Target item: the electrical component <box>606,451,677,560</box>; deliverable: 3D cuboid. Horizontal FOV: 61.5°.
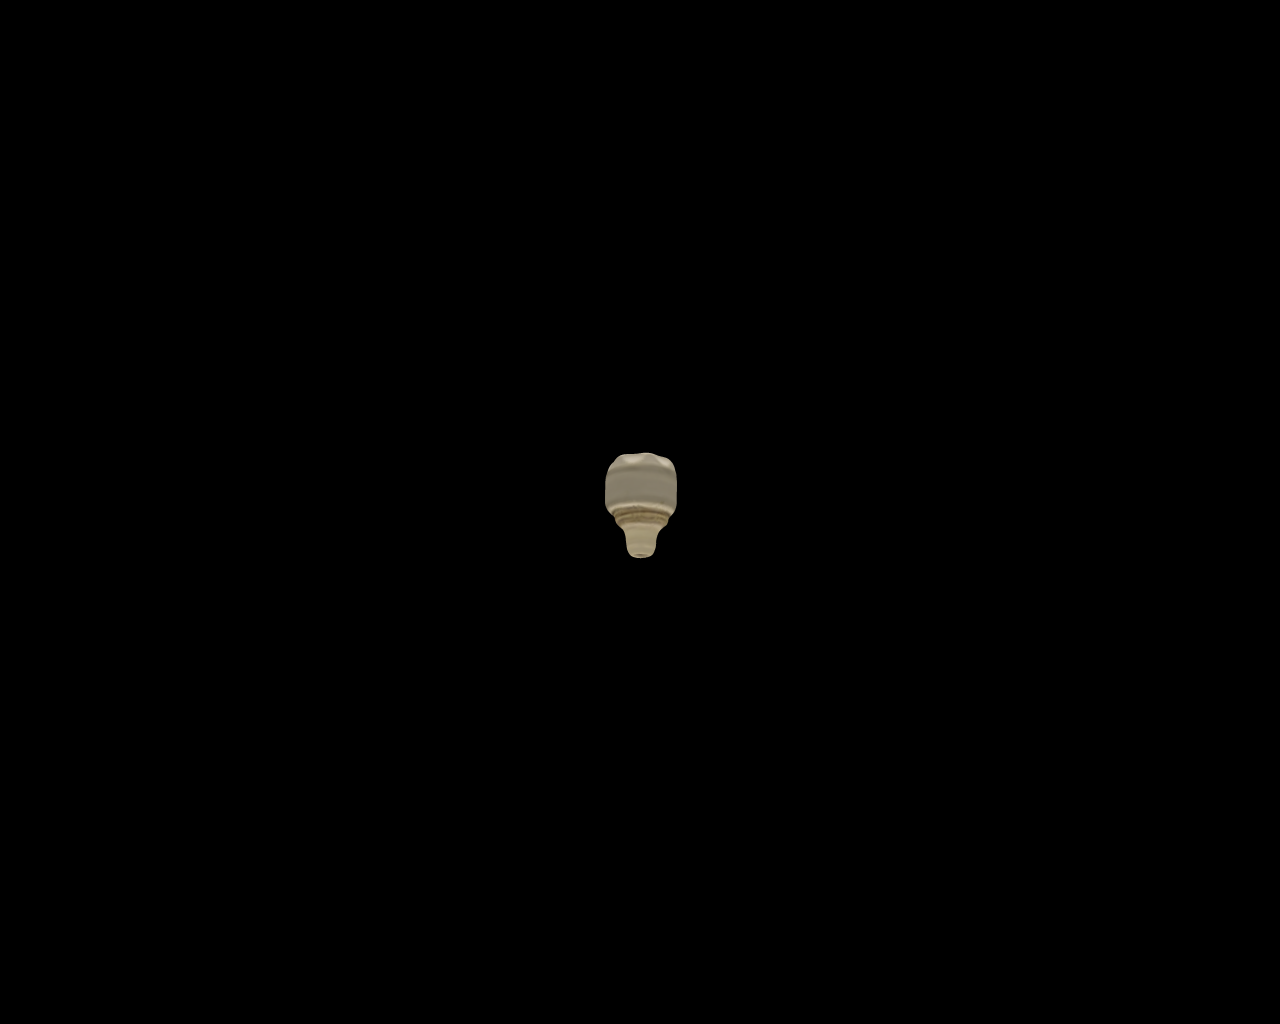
[{"bbox_3d":[0.001,-0.003,0.650,0.043,0.062,0.043,0,-15,0],"label":"electrical component"}]
